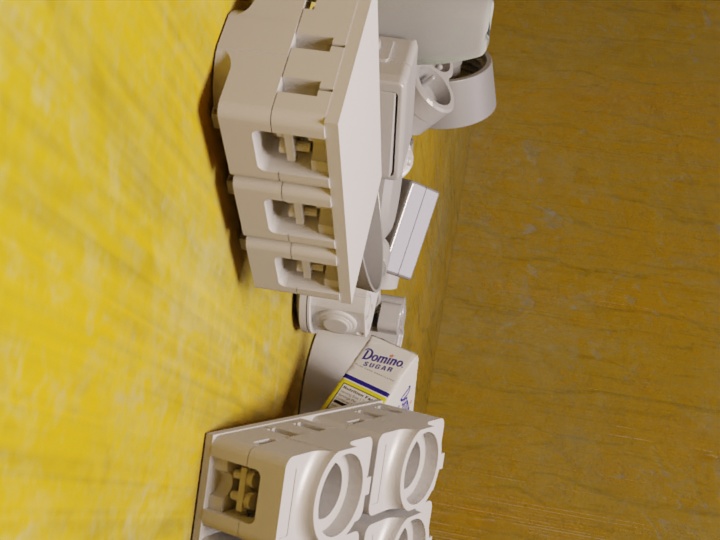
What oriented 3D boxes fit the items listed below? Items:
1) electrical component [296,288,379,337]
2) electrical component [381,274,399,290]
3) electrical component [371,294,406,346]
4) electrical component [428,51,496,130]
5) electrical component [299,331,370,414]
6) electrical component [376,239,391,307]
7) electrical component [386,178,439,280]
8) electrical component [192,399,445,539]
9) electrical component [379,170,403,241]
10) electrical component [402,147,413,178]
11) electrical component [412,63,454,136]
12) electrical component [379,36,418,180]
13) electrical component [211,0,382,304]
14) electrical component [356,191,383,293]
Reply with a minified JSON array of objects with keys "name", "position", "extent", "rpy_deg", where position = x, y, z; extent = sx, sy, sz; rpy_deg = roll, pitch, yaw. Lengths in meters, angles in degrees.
[{"name":"electrical component","position":[-0.014,0.008,0.770],"extent":[0.080,0.051,0.080],"rpy_deg":[9,90,-83]},{"name":"electrical component","position":[0.025,-0.025,1.031],"extent":[0.079,0.044,0.077],"rpy_deg":[-20,119,-71]},{"name":"electrical component","position":[0.009,0.050,0.971],"extent":[0.078,0.057,0.058],"rpy_deg":[81,20,-67]},{"name":"electrical component","position":[0.081,-0.191,1.064],"extent":[0.108,0.108,0.060],"rpy_deg":[-71,162,-53]},{"name":"electrical component","position":[-0.019,0.093,0.883],"extent":[0.099,0.064,0.099],"rpy_deg":[180,-90,-87]},{"name":"electrical component","position":[0.000,0.000,0.894],"extent":[0.045,0.045,0.055],"rpy_deg":[89,12,-51]},{"name":"electrical component","position":[0.017,-0.043,0.944],"extent":[0.076,0.047,0.083],"rpy_deg":[18,90,-43]},{"name":"electrical component","position":[-0.016,0.142,0.629],"extent":[0.186,0.060,0.105],"rpy_deg":[1,98,-61]},{"name":"electrical component","position":[0.003,-0.064,0.814],"extent":[0.080,0.051,0.080],"rpy_deg":[9,90,-83]},{"name":"electrical component","position":[0.018,-0.106,0.915],"extent":[0.062,0.048,0.048],"rpy_deg":[68,31,-59]},{"name":"electrical component","position":[0.040,-0.173,0.961],"extent":[0.074,0.052,0.138],"rpy_deg":[-34,-142,36]},{"name":"electrical component","position":[0.002,-0.112,0.711],"extent":[0.061,0.062,0.096],"rpy_deg":[-74,169,-45]},{"name":"electrical component","position":[-0.029,-0.062,0.538],"extent":[0.150,0.062,0.089],"rpy_deg":[87,14,-58]},{"name":"electrical component","position":[-0.013,-0.039,0.671],"extent":[0.099,0.064,0.099],"rpy_deg":[9,90,-83]}]
